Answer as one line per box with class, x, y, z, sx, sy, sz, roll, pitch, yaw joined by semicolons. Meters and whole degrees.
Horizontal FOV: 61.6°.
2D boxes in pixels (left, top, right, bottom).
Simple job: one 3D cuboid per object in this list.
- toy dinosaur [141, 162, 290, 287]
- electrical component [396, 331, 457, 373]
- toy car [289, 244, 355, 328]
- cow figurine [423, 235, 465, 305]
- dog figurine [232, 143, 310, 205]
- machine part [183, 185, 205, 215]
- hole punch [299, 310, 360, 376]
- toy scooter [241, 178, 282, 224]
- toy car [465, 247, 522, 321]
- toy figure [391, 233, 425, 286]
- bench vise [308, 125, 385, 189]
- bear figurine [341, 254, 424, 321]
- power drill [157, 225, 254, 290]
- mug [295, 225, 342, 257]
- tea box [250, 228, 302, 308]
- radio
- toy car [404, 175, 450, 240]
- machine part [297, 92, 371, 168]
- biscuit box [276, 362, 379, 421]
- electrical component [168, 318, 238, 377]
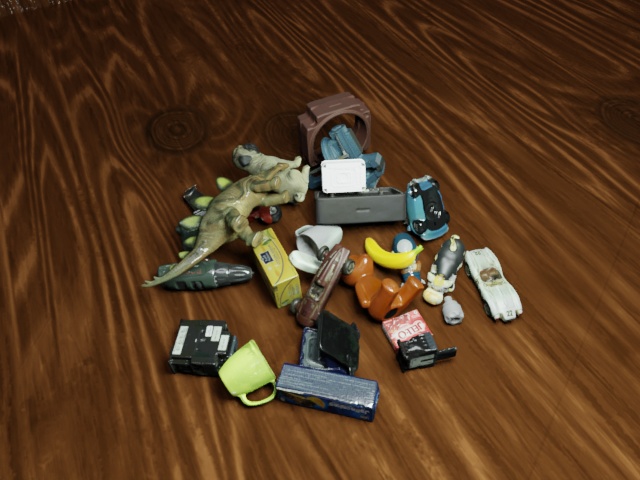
toy dinosaur;-0.227;-0.047;1.284;0.199;0.104;0.471;13;50;35
electrical component;0.222;0.231;1.128;0.119;0.074;0.048;-15;49;-4
toy car;0.004;0.103;1.210;0.089;0.053;0.202;30;96;28
cow figurine;0.293;0.070;1.255;0.068;0.098;0.167;21;52;13
dog figurine;-0.138;-0.174;1.437;0.190;0.121;0.172;11;23;-30
machine part;-0.334;-0.095;1.487;0.084;0.039;0.139;-32;55;-16
hole punch;0.020;0.229;1.142;0.115;0.092;0.142;33;34;-20
toy scooter;-0.200;-0.097;1.449;0.135;0.075;0.184;-21;52;-27
toy car;0.398;0.101;1.246;0.073;0.056;0.202;-10;48;-6
toy figure;0.212;0.053;1.305;0.064;0.057;0.154;-32;43;27
bench vise;0.051;-0.195;1.485;0.241;0.223;0.129;-22;36;25
bear figurine;0.123;0.086;1.238;0.120;0.132;0.196;0;43;-38
power drill;-0.285;0.036;1.345;0.232;0.085;0.207;-10;55;-2
mug;-0.003;-0.004;1.361;0.110;0.080;0.107;28;42;36
tea box;-0.109;0.066;1.286;0.068;0.098;0.170;-21;52;-13
radio;0.099;-0.091;1.387;0.230;0.073;0.131;-2;15;-3
toy car;0.257;-0.080;1.381;0.109;0.161;0.103;-21;8;-29
machine part;0.043;-0.306;1.540;0.201;0.201;0.087;-20;50;-14
biscuit box;0.016;0.306;1.084;0.203;0.059;0.063;9;48;12
electrical component;-0.250;0.234;1.169;0.134;0.058;0.115;4;50;7
